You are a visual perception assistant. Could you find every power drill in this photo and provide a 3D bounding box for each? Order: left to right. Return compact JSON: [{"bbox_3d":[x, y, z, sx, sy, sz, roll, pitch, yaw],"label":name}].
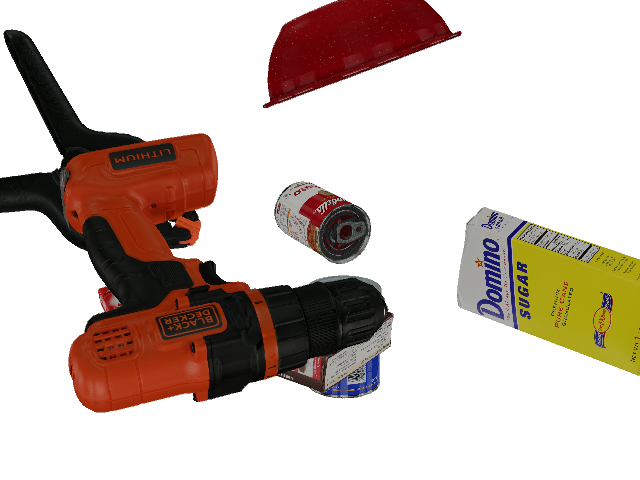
[{"bbox_3d":[-0.073,0.012,0.648,0.184,0.057,0.188,-11,44,-18],"label":"power drill"}]

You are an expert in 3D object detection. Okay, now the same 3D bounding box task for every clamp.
[{"bbox_3d":[-0.182,-0.059,0.790,0.210,0.164,0.036,20,-19,-4],"label":"clamp"}]

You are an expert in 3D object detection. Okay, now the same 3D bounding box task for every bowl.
[{"bbox_3d":[0.022,-0.154,0.815,0.162,0.055,0.162,-20,7,2],"label":"bowl"}]

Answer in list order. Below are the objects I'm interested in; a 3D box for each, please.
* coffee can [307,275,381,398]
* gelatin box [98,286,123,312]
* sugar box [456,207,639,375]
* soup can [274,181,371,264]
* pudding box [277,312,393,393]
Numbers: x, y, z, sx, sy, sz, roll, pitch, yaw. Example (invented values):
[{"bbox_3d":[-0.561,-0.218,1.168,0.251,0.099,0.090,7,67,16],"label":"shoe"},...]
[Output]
[{"bbox_3d":[0.032,0.130,1.461,0.103,0.140,0.103,0,18,0],"label":"coffee can"},{"bbox_3d":[-0.170,0.064,1.071,0.089,0.030,0.073,-18,38,-18],"label":"gelatin box"},{"bbox_3d":[0.208,0.043,0.935,0.176,0.093,0.048,18,35,25],"label":"sugar box"},{"bbox_3d":[0.001,-0.022,1.197,0.068,0.068,0.102,0,18,-33],"label":"soup can"},{"bbox_3d":[-0.002,0.084,0.925,0.090,0.039,0.113,14,26,30],"label":"pudding box"}]
